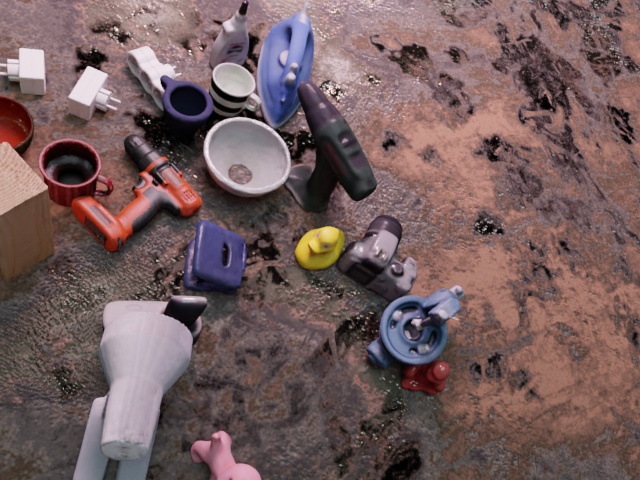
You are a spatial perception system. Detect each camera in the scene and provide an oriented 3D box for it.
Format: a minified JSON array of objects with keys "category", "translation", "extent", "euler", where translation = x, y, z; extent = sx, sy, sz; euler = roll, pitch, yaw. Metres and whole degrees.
[{"category":"camera","translation":[0.128,0.023,1.103],"extent":[0.143,0.100,0.137],"euler":[32,57,-5]}]

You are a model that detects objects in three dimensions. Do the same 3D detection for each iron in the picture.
[{"category":"iron","translation":[-0.062,-0.368,1.195],"extent":[0.119,0.141,0.258],"euler":[14,60,-16]}]

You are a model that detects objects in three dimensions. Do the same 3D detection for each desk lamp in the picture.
[{"category":"desk lamp","translation":[-0.252,0.223,0.773],"extent":[0.118,0.213,0.203],"euler":[13,60,-16]}]

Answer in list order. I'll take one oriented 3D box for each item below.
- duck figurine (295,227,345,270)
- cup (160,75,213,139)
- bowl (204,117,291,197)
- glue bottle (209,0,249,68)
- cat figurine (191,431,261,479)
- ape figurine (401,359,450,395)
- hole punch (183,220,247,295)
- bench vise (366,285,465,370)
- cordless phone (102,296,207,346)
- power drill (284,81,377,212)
[{"category":"duck figurine","translation":[0.010,0.004,1.071],"extent":[0.105,0.086,0.077],"euler":[-29,79,-32]},{"category":"cup","translation":[-0.263,-0.244,1.075],"extent":[0.118,0.094,0.092],"euler":[46,57,4]},{"category":"bowl","translation":[-0.144,-0.145,1.088],"extent":[0.168,0.074,0.167],"euler":[10,62,-18]},{"category":"glue bottle","translation":[-0.171,-0.415,1.154],"extent":[0.078,0.173,0.037],"euler":[-25,76,-31]},{"category":"cat figurine","translation":[-0.129,0.337,0.825],"extent":[0.067,0.117,0.127],"euler":[-21,74,-30]},{"category":"ape figurine","translation":[0.199,0.240,1.028],"extent":[0.078,0.092,0.076],"euler":[48,57,5]},{"category":"hole punch","translation":[-0.174,0.029,0.977],"extent":[0.101,0.091,0.108],"euler":[9,62,-18]},{"category":"bench vise","translation":[0.188,0.125,1.006],"extent":[0.121,0.219,0.208],"euler":[37,57,-1]},{"category":"cordless phone","translation":[-0.243,0.109,0.851],"extent":[0.148,0.184,0.094],"euler":[2,64,-22]},{"category":"power drill","translation":[0.003,-0.152,1.074],"extent":[0.076,0.208,0.229],"euler":[-33,80,-32]}]
